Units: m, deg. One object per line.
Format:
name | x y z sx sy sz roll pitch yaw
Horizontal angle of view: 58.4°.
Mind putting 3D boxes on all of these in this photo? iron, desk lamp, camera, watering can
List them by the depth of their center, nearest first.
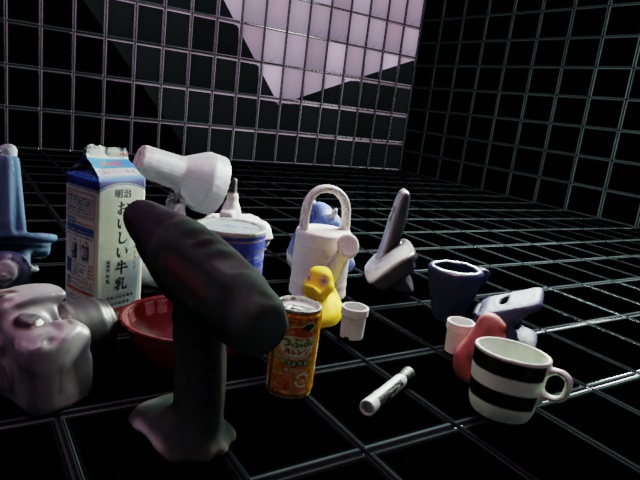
camera | -0.281 0.100 0.615 0.142 0.101 0.137 16 16 34
watering can | 0.011 0.003 0.979 0.172 0.194 0.101 18 17 40
desk lamp | -0.282 -0.071 1.099 0.204 0.213 0.117 -2 16 -33
iron | -0.008 -0.017 1.176 0.119 0.141 0.257 3 14 -17

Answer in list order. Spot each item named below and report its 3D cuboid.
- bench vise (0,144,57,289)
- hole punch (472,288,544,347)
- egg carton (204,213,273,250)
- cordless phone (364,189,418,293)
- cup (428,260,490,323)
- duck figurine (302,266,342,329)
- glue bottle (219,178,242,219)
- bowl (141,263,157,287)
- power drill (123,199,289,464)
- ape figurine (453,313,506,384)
bench vise | -0.401 -0.010 0.760 0.122 0.220 0.206 -6 18 -44
hole punch | 0.289 0.114 0.882 0.100 0.091 0.109 12 14 19
egg carton | -0.182 -0.016 1.235 0.151 0.069 0.107 0 15 -29
cordless phone | 0.142 -0.002 1.093 0.094 0.185 0.147 6 13 -4
cup | 0.229 0.088 0.952 0.118 0.095 0.091 0 15 -27
duck figurine | 0.000 0.081 0.879 0.077 0.086 0.105 13 14 23
glue bottle | -0.169 -0.031 1.078 0.037 0.173 0.078 9 13 9
bowl | -0.272 0.034 0.960 0.167 0.075 0.167 7 13 -1
power drill | -0.124 0.083 0.532 0.228 0.208 0.076 19 18 41
ape figurine | 0.213 0.139 0.733 0.076 0.092 0.078 13 14 25
